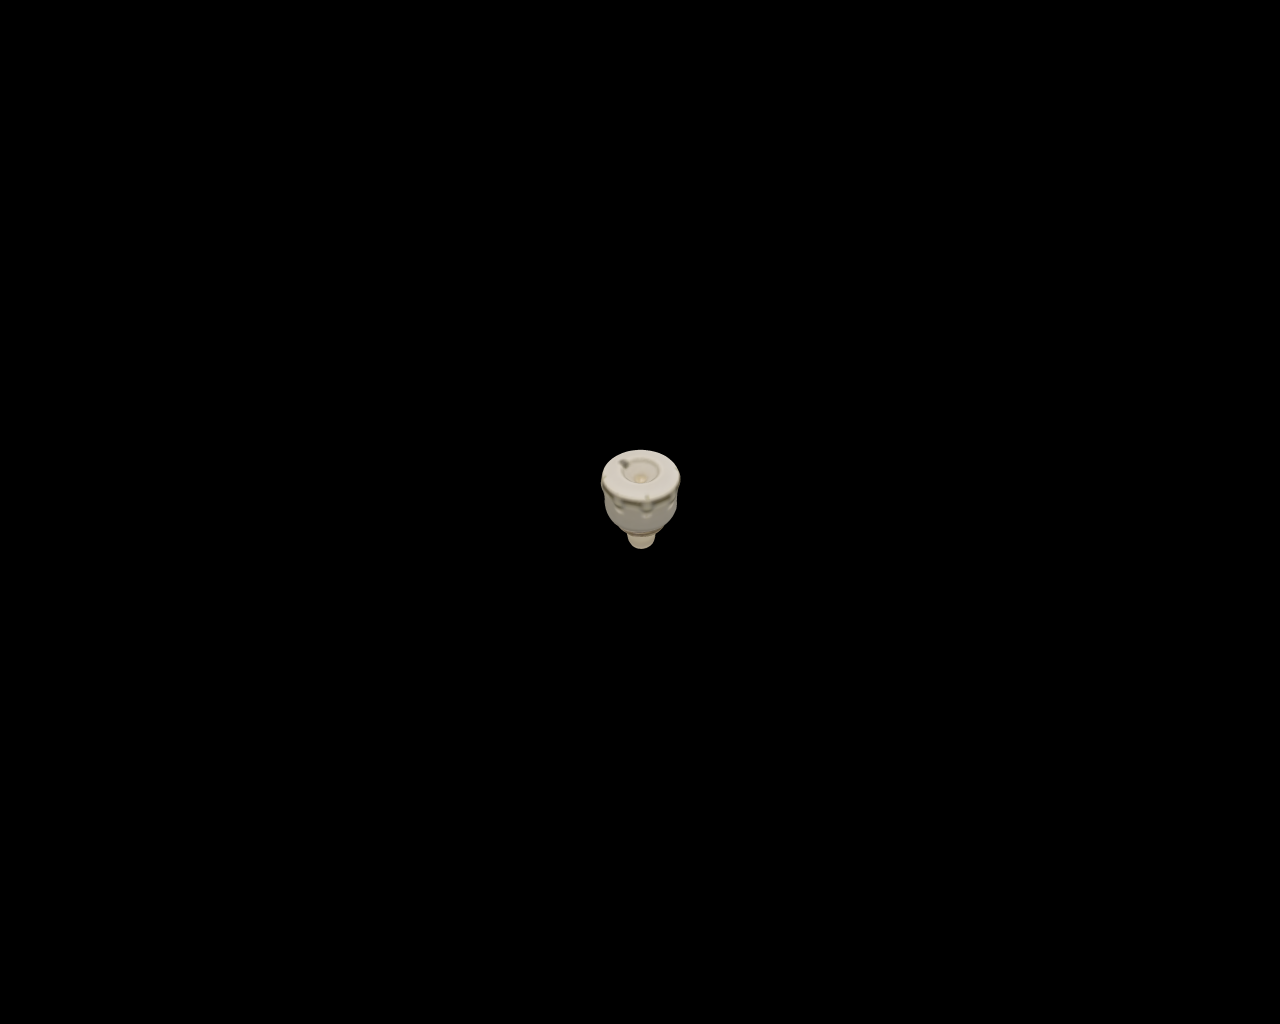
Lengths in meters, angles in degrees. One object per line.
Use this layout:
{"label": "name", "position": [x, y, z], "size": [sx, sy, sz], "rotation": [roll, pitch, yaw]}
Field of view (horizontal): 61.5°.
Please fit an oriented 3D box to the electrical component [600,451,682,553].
{"label": "electrical component", "position": [0.001, -0.003, 0.650], "size": [0.048, 0.062, 0.048], "rotation": [0, 43, 0]}
